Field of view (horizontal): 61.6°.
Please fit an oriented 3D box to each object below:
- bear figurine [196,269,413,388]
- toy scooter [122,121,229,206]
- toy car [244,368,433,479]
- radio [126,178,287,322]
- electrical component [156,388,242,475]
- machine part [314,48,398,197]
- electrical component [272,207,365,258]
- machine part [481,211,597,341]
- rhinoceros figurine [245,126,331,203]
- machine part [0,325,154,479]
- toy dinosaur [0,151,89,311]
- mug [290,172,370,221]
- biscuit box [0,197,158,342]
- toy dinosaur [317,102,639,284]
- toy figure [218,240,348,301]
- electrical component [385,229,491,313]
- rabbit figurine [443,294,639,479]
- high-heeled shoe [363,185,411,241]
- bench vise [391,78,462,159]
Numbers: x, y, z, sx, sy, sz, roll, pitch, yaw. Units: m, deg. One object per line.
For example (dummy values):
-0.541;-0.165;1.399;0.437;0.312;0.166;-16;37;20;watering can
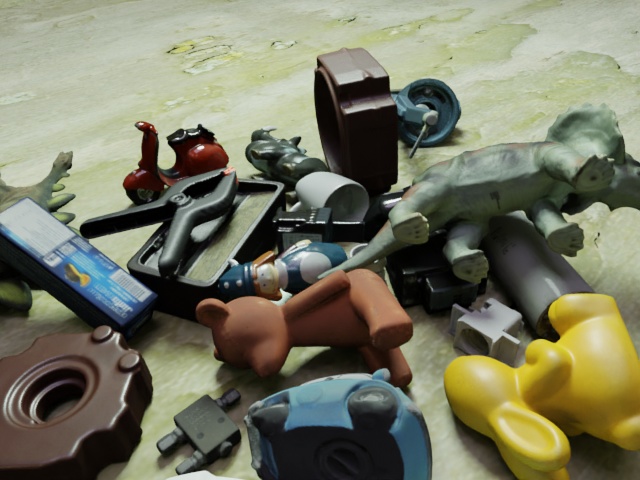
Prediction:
-0.018;0.100;0.550;0.196;0.120;0.132;-15;42;-11;bear figurine
-0.236;-0.139;0.868;0.184;0.135;0.075;-24;40;-27;toy scooter
0.021;0.169;0.482;0.162;0.109;0.103;-5;13;16;toy car
-0.143;0.002;0.724;0.131;0.073;0.230;10;39;17;radio
-0.108;0.185;0.524;0.094;0.021;0.063;-32;45;-33;electrical component
0.051;-0.182;0.846;0.087;0.200;0.202;-13;39;-9;machine part
-0.001;-0.002;0.718;0.119;0.074;0.048;5;31;7;electrical component
0.252;0.035;0.644;0.079;0.079;0.243;-9;39;-7;machine part
-0.061;-0.135;0.898;0.112;0.073;0.191;-29;44;-28;rhinoceros figurine
-0.259;0.164;0.537;0.179;0.055;0.179;-3;38;3;machine part
-0.440;0.015;0.714;0.199;0.104;0.471;7;43;8;toy dinosaur
0.001;-0.052;0.790;0.109;0.080;0.107;-36;35;-12;mug
-0.290;0.038;0.633;0.203;0.062;0.059;37;48;4;biscuit box
0.195;-0.055;0.627;0.405;0.131;0.192;-10;26;14;toy dinosaur
-0.042;0.038;0.632;0.154;0.057;0.064;-12;63;-27;toy figure
0.145;0.031;0.676;0.115;0.058;0.134;-11;37;-7;electrical component
0.203;0.148;0.497;0.173;0.121;0.162;-7;45;19;rabbit figurine
0.167;-0.051;0.802;0.248;0.145;0.086;-6;61;-50;high-heeled shoe
0.152;-0.231;0.953;0.224;0.128;0.241;15;19;-5;bench vise
